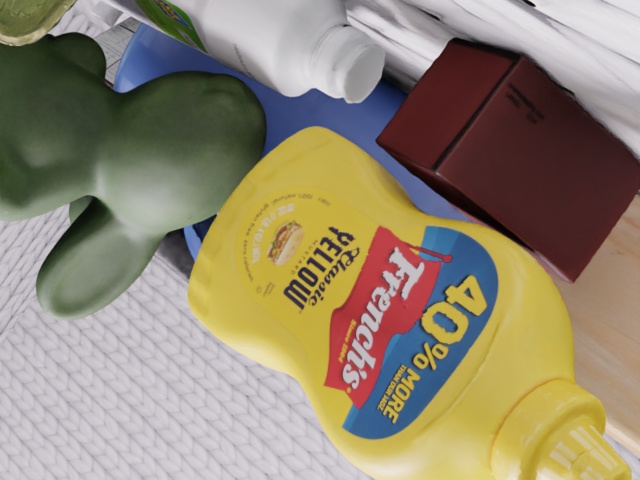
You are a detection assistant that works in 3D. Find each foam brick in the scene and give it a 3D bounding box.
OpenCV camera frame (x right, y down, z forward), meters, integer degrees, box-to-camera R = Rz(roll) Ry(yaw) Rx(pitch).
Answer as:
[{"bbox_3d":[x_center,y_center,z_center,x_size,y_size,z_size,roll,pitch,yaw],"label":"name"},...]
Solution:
[{"bbox_3d":[0.072,-0.031,0.401,0.078,0.053,0.051,37,-179,-26],"label":"foam brick"}]

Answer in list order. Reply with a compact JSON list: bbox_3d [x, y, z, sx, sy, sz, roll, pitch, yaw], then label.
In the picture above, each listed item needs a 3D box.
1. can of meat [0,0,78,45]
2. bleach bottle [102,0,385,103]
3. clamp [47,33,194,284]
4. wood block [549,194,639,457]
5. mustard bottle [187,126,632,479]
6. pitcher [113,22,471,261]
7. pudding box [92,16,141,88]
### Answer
[{"bbox_3d":[-0.121,-0.141,0.417,0.084,0.102,0.057,39,177,29],"label":"can of meat"},{"bbox_3d":[-0.072,-0.131,0.515,0.251,0.068,0.102,34,178,26],"label":"bleach bottle"},{"bbox_3d":[-0.122,-0.045,0.614,0.210,0.036,0.164,48,-172,0],"label":"clamp"},{"bbox_3d":[0.166,0.060,0.424,0.090,0.090,0.206,36,180,-42],"label":"wood block"},{"bbox_3d":[0.033,0.035,0.387,0.192,0.096,0.058,37,180,43],"label":"mustard bottle"},{"bbox_3d":[-0.003,-0.034,0.585,0.243,0.145,0.149,40,-172,14],"label":"pitcher"},{"bbox_3d":[-0.104,-0.126,0.732,0.090,0.113,0.039,36,152,44],"label":"pudding box"}]
